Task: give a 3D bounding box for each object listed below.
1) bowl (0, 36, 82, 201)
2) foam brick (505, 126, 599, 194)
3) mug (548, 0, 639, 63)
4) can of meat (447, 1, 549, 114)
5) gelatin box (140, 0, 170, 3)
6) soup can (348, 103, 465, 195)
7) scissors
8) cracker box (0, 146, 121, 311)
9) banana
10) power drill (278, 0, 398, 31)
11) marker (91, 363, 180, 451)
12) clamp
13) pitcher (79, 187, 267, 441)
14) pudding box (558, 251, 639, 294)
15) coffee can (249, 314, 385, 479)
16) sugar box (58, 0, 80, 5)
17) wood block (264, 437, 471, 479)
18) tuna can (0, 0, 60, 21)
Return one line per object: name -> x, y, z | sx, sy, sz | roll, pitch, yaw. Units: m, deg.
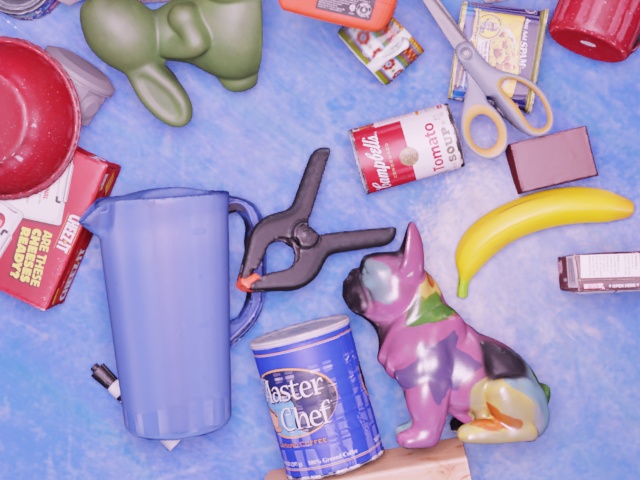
bowl -> -0.315, -0.116, 1.023 | 0.162, 0.055, 0.162 | 1, 96, 7
foam brick -> 0.227, -0.078, 1.053 | 0.078, 0.053, 0.051 | -13, 91, 6
mug -> 0.277, -0.218, 1.023 | 0.093, 0.117, 0.081 | 21, 87, 47
can of meat -> 0.174, -0.181, 1.051 | 0.084, 0.057, 0.102 | 9, 94, 6
gelatin box -> -0.195, -0.280, 1.093 | 0.089, 0.030, 0.073 | -3, 94, 5
soup can -> 0.086, -0.090, 1.058 | 0.102, 0.068, 0.068 | -15, 92, 5
scissors -> 0.133, -0.159, 1.022 | 0.202, 0.016, 0.096 | 41, 104, 3
cracker box -> -0.336, -0.047, 1.098 | 0.213, 0.072, 0.164 | 25, 96, 3
banana -> 0.213, -0.014, 1.069 | 0.198, 0.037, 0.069 | -26, 120, 9
power drill -> -0.001, -0.261, 0.992 | 0.184, 0.187, 0.057 | 10, 121, -7
marker -> -0.195, 0.174, 1.122 | 0.121, 0.020, 0.020 | 43, 96, 2
clamp -> -0.007, 0.001, 1.064 | 0.120, 0.039, 0.171 | 40, 73, 4
pitcher -> -0.139, 0.068, 1.066 | 0.149, 0.144, 0.243 | -2, 96, 17
pudding box -> 0.281, 0.030, 1.024 | 0.090, 0.113, 0.039 | -3, 90, 5
coffee can -> -0.003, 0.155, 1.061 | 0.103, 0.102, 0.140 | -15, 92, 6
sugar box -> -0.184, -0.283, 1.029 | 0.176, 0.093, 0.048 | -18, 93, 5
wood block -> 0.051, 0.266, 1.069 | 0.206, 0.090, 0.091 | -12, 92, 5
tuna can -> -0.308, -0.272, 1.102 | 0.086, 0.033, 0.086 | 0, 93, 5
